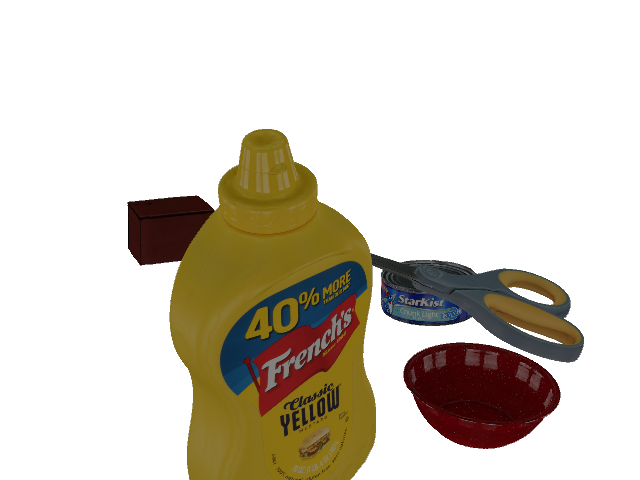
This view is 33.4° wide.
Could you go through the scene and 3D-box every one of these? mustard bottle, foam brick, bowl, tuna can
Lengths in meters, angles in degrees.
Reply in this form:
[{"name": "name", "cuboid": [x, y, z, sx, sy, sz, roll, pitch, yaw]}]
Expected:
[{"name": "mustard bottle", "cuboid": [-0.020, 0.038, 0.478, 0.096, 0.192, 0.058, -23, 40, -28]}, {"name": "foam brick", "cuboid": [-0.151, -0.011, 1.078, 0.078, 0.051, 0.053, -7, 22, -22]}, {"name": "bowl", "cuboid": [0.164, 0.168, 1.111, 0.162, 0.055, 0.162, 3, 24, -2]}, {"name": "tuna can", "cuboid": [0.096, 0.046, 0.948, 0.086, 0.034, 0.086, 0, 17, 0]}]

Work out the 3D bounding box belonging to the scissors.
[{"name": "scissors", "cuboid": [0.086, 0.022, 0.721, 0.202, 0.016, 0.096, 27, 29, 15]}]
